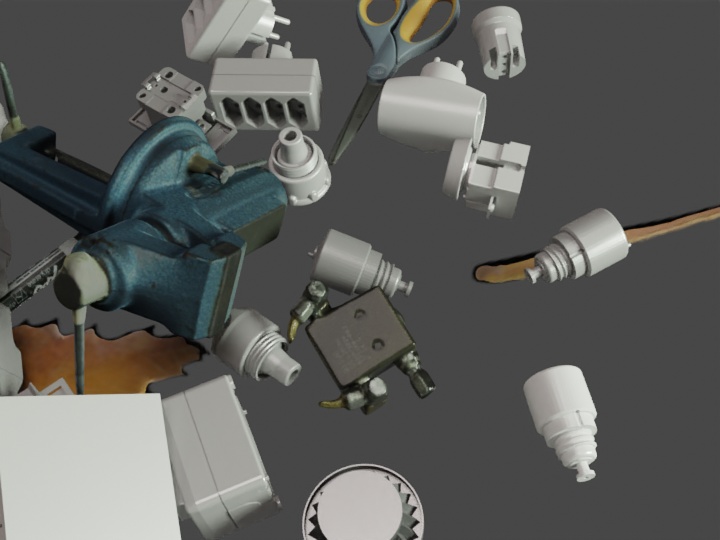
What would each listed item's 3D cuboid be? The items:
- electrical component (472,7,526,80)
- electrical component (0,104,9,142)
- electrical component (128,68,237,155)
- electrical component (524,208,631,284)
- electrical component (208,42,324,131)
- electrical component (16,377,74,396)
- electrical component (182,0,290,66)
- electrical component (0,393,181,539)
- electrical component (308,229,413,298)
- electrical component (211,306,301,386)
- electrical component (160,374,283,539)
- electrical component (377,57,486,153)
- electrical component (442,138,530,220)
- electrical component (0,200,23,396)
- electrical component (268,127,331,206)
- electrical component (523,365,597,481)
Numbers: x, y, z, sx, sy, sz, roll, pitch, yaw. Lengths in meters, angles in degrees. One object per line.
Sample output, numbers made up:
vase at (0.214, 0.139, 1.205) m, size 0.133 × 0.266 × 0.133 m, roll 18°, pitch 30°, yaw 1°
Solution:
electrical component at (0.114, -0.184, 0.874) m, size 0.040 × 0.040 × 0.046 m, roll -8°, pitch 64°, yaw 2°
electrical component at (-0.312, -0.130, 0.889) m, size 0.035 × 0.035 × 0.061 m, roll -22°, pitch 57°, yaw -7°
electrical component at (-0.143, -0.121, 0.848) m, size 0.081 × 0.063 × 0.042 m, roll 30°, pitch 67°, yaw 22°
electrical component at (0.153, -0.013, 0.763) m, size 0.078 × 0.040 × 0.040 m, roll -27°, pitch 60°, yaw -10°
electrical component at (-0.072, -0.156, 0.872) m, size 0.083 × 0.047 × 0.075 m, roll 2°, pitch 59°, yaw 8°
electrical component at (-0.217, 0.115, 0.711) m, size 0.081 × 0.063 × 0.042 m, roll -34°, pitch 60°, yaw -14°
electrical component at (-0.096, -0.210, 0.898) m, size 0.076 × 0.083 × 0.047 m, roll 11°, pitch 51°, yaw -32°
electrical component at (-0.165, 0.171, 0.626) m, size 0.105 × 0.060 × 0.186 m, roll 4°, pitch 65°, yaw -40°
electrical component at (0.000, 0.000, 0.773) m, size 0.078 × 0.040 × 0.040 m, roll 22°, pitch 62°, yaw -2°
electrical component at (-0.069, 0.056, 0.743) m, size 0.062 × 0.043 × 0.043 m, roll 33°, pitch 67°, yaw 22°
electrical component at (-0.098, 0.118, 0.697) m, size 0.061 × 0.061 × 0.096 m, roll -21°, pitch 59°, yaw -7°
electrical component at (0.061, -0.136, 0.846) m, size 0.077 × 0.044 × 0.079 m, roll 11°, pitch 60°, yaw 13°
electrical component at (0.093, -0.071, 0.803) m, size 0.055 × 0.048 × 0.066 m, roll 14°, pitch 61°, yaw 6°
electrical component at (-0.305, 0.028, 0.756) m, size 0.105 × 0.060 × 0.186 m, roll -16°, pitch 67°, yaw 7°
electrical component at (-0.048, -0.082, 0.814) m, size 0.048 × 0.062 × 0.048 m, roll -3°, pitch 58°, yaw 4°
electrical component at (0.134, 0.098, 0.696) m, size 0.040 × 0.040 × 0.078 m, roll -13°, pitch 58°, yaw -2°
